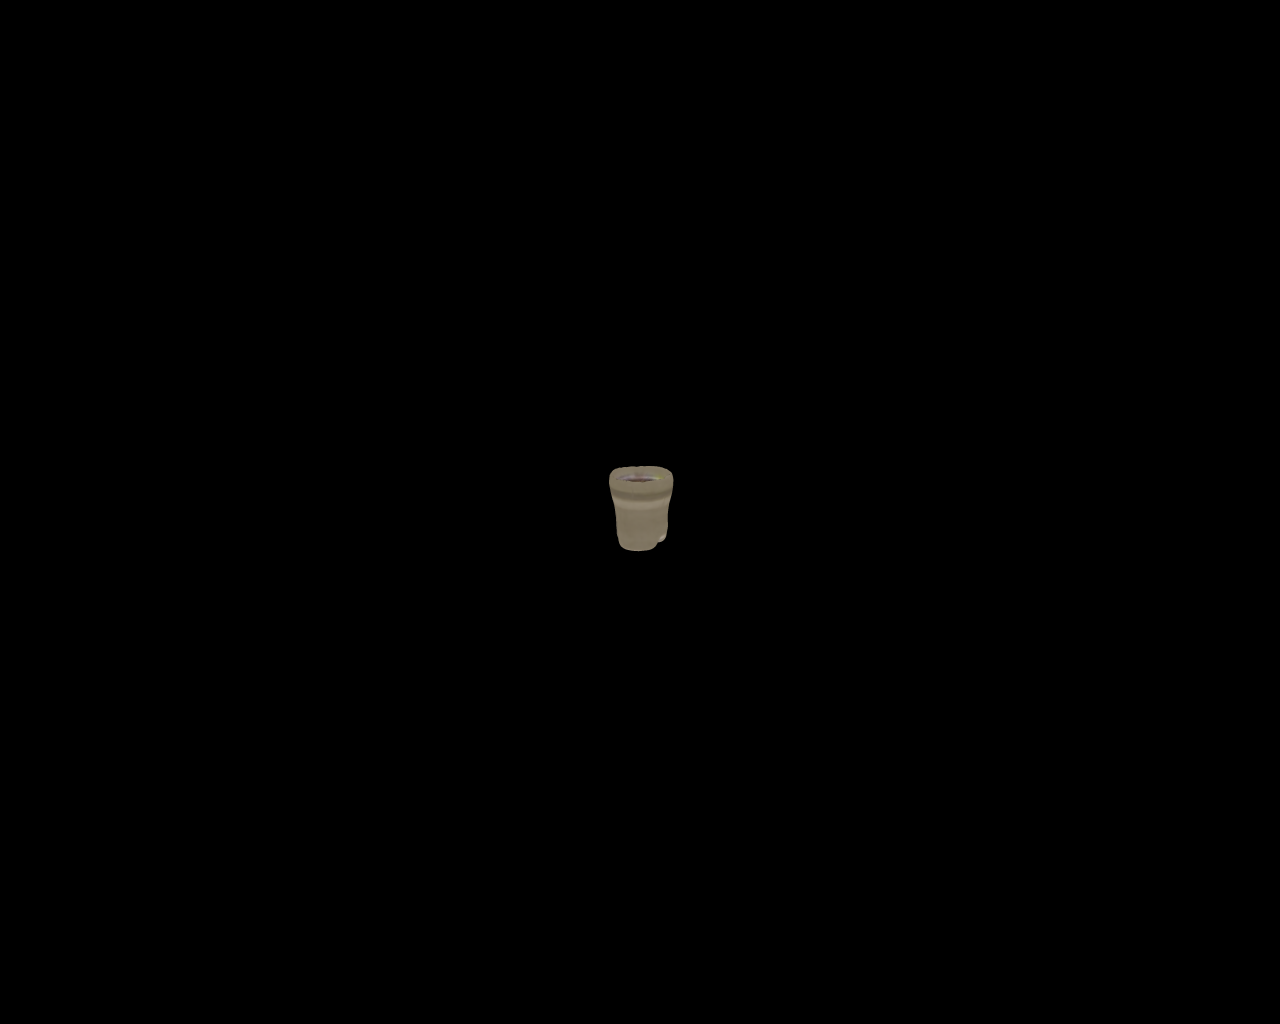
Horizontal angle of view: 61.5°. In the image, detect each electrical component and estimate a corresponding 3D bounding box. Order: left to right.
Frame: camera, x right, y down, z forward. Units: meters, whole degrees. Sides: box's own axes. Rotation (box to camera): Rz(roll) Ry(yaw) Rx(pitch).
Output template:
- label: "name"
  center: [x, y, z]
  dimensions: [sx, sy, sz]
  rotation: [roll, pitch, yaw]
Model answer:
- label: "electrical component"
  center: [0.001, -0.003, 0.650]
  dimensions: [0.040, 0.046, 0.040]
  rotation: [0, 18, 0]
